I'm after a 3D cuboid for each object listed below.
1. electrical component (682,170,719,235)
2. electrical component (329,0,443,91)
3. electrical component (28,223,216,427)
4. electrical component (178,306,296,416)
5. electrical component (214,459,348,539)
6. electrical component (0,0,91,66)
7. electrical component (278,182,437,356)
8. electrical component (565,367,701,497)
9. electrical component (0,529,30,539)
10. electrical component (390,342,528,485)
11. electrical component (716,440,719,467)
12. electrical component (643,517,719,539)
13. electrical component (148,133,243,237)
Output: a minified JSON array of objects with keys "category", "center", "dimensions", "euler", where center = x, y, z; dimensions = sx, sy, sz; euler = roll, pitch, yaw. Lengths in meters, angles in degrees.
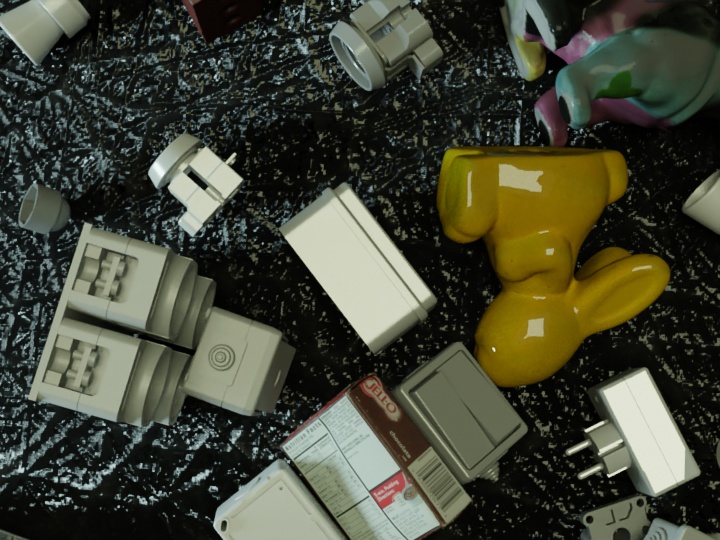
[{"category":"electrical component","center":[0.277,-0.038,0.793],"dimensions":[0.065,0.044,0.044],"euler":[43,84,0]},{"category":"electrical component","center":[0.015,-0.170,0.801],"dimensions":[0.057,0.058,0.078],"euler":[-37,84,-8]},{"category":"electrical component","center":[-0.145,0.043,0.706],"dimensions":[0.060,0.186,0.105],"euler":[16,83,2]},{"category":"electrical component","center":[-0.083,0.066,0.748],"dimensions":[0.061,0.096,0.061],"euler":[20,83,2]},{"category":"electrical component","center":[-0.050,0.189,0.754],"dimensions":[0.062,0.061,0.096],"euler":[-39,92,-5]},{"category":"electrical component","center":[-0.237,-0.188,0.807],"dimensions":[0.055,0.045,0.045],"euler":[-42,85,-5]},{"category":"electrical component","center":[0.000,0.000,0.767],"dimensions":[0.057,0.078,0.113],"euler":[-37,84,-2]},{"category":"electrical component","center":[0.185,0.123,0.768],"dimensions":[0.076,0.047,0.083],"euler":[-26,84,-3]},{"category":"electrical component","center":[-0.244,0.245,0.742],"dimensions":[0.186,0.060,0.105],"euler":[19,83,2]},{"category":"electrical component","center":[0.070,0.107,0.753],"dimensions":[0.062,0.061,0.096],"euler":[-35,84,-24]},{"category":"electrical component","center":[0.284,0.132,0.763],"dimensions":[0.045,0.055,0.045],"euler":[0,82,0]},{"category":"electrical component","center":[0.232,0.229,0.745],"dimensions":[0.100,0.048,0.099],"euler":[28,83,-10]},{"category":"electrical component","center":[-0.121,-0.067,0.792],"dimensions":[0.055,0.048,0.066],"euler":[42,84,-3]}]
